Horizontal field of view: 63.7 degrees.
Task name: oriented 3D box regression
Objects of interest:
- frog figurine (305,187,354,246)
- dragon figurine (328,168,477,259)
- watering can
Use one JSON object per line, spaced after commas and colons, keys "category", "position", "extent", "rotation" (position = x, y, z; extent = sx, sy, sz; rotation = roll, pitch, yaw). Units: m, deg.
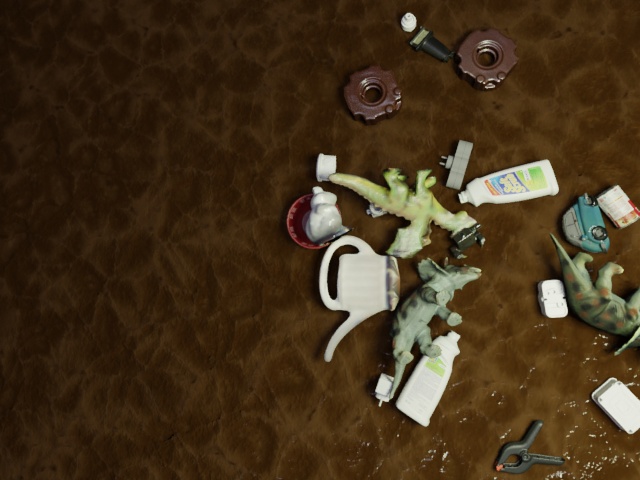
{"category": "frog figurine", "position": [0.004, -0.071, 1.406], "extent": [0.123, 0.160, 0.136], "rotation": [-25, -9, -11]}
{"category": "dragon figurine", "position": [0.226, -0.069, 1.412], "extent": [0.410, 0.243, 0.122], "rotation": [-2, -3, -7]}
{"category": "watering can", "position": [0.108, 0.160, 1.426], "extent": [0.224, 0.350, 0.103], "rotation": [0, -10, 9]}
